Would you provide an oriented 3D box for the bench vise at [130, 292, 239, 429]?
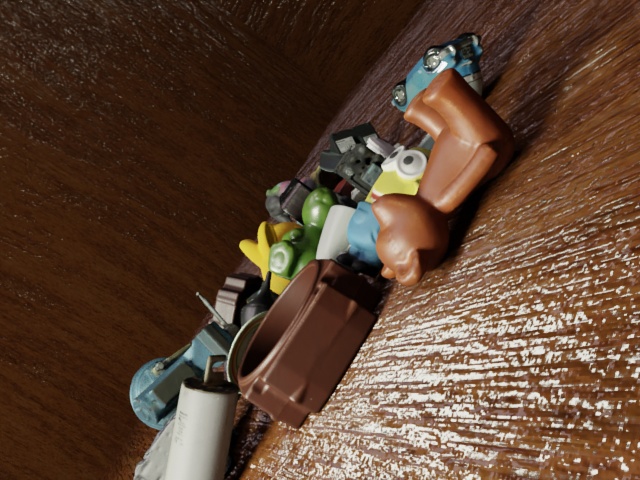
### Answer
[{"bbox_3d":[-0.236,0.233,0.910,0.240,0.129,0.224,-48,7,45],"label":"bench vise"}]

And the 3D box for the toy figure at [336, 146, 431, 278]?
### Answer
[{"bbox_3d":[0.093,-0.037,0.691,0.180,0.082,0.089,-62,-26,4],"label":"toy figure"}]

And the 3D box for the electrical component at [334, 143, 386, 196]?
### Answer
[{"bbox_3d":[0.085,-0.093,0.816,0.058,0.115,0.134,-57,8,5],"label":"electrical component"}]

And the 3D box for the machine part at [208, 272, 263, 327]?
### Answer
[{"bbox_3d":[-0.185,0.156,1.213,0.179,0.056,0.179,13,-90,-73],"label":"machine part"}]

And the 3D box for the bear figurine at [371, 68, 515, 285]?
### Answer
[{"bbox_3d":[0.107,-0.057,0.566,0.196,0.132,0.120,-49,4,1],"label":"bear figurine"}]

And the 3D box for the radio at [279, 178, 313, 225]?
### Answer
[{"bbox_3d":[-0.024,-0.074,1.227,0.073,0.131,0.230,-53,10,4],"label":"radio"}]

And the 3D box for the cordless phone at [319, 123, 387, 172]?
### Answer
[{"bbox_3d":[0.058,-0.158,1.172,0.146,0.089,0.184,-23,-16,-27],"label":"cordless phone"}]

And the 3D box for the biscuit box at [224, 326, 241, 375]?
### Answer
[{"bbox_3d":[-0.145,0.221,1.027,0.059,0.063,0.203,-57,9,-5],"label":"biscuit box"}]

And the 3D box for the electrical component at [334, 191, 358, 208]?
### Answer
[{"bbox_3d":[0.040,-0.058,1.049,0.047,0.075,0.119,-56,13,-2],"label":"electrical component"}]

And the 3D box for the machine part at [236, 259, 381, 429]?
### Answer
[{"bbox_3d":[-0.022,0.123,0.697,0.201,0.087,0.201,-58,10,-8],"label":"machine part"}]

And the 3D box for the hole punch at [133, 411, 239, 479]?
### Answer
[{"bbox_3d":[-0.194,0.320,0.805,0.142,0.116,0.092,-54,2,5],"label":"hole punch"}]

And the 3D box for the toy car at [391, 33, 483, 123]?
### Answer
[{"bbox_3d":[0.187,-0.222,0.792,0.109,0.103,0.161,-28,-5,-25],"label":"toy car"}]

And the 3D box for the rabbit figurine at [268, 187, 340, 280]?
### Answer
[{"bbox_3d":[-0.002,-0.003,0.939,0.159,0.121,0.170,54,-126,-79],"label":"rabbit figurine"}]

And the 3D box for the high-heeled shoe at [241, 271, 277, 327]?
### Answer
[{"bbox_3d":[-0.096,0.158,0.945,0.248,0.086,0.145,91,-174,-57],"label":"high-heeled shoe"}]

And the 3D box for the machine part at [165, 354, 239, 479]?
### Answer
[{"bbox_3d":[-0.157,0.270,0.700,0.079,0.079,0.243,-173,93,-79],"label":"machine part"}]

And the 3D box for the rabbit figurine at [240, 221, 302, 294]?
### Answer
[{"bbox_3d":[-0.069,0.033,1.045,0.122,0.162,0.173,-37,22,27],"label":"rabbit figurine"}]

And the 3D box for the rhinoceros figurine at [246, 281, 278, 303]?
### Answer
[{"bbox_3d":[-0.102,0.112,1.153,0.112,0.073,0.190,-53,10,21],"label":"rhinoceros figurine"}]

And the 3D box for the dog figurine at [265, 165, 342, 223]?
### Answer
[{"bbox_3d":[-0.034,-0.138,1.394,0.108,0.192,0.219,-57,-8,-50],"label":"dog figurine"}]

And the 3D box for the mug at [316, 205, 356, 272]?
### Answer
[{"bbox_3d":[0.040,0.010,0.824,0.107,0.081,0.109,-68,18,-10],"label":"mug"}]
